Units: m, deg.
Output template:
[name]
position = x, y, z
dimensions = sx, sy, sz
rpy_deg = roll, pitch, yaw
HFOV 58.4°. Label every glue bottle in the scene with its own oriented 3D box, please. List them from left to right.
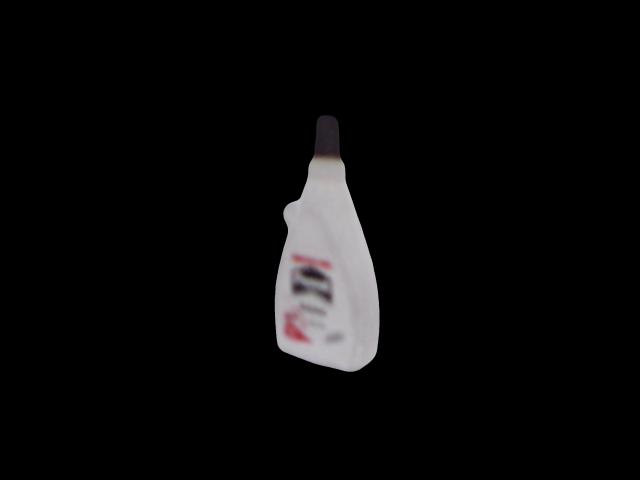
[glue bottle]
position = 0.004, 0.001, 0.400
dimensions = 0.077, 0.173, 0.037
rpy_deg = 8, 16, 31
